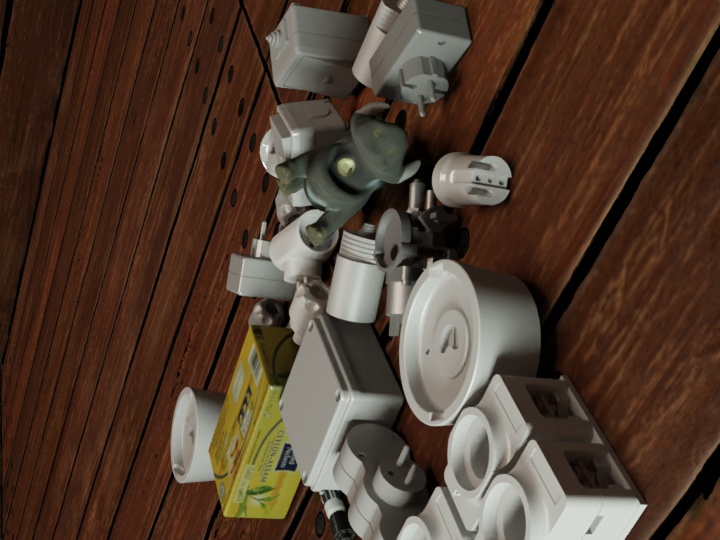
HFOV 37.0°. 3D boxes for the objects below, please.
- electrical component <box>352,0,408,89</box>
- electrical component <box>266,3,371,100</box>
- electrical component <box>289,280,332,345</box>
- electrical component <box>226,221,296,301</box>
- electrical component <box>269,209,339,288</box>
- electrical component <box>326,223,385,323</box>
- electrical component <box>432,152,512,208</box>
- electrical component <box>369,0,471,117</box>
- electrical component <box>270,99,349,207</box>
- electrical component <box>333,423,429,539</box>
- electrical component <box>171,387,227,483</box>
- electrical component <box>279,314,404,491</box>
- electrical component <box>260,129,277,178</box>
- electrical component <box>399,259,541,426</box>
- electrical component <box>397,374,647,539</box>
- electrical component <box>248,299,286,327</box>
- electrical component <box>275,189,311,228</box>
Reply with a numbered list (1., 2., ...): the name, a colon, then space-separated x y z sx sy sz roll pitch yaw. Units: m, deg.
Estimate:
1. electrical component: 0.028 -0.195 0.905 0.043 0.043 0.081 -108 34 -43
2. electrical component: -0.041 -0.200 0.994 0.062 0.096 0.061 138 129 -56
3. electrical component: -0.046 0.044 1.006 0.043 0.043 0.062 -110 34 -46
4. electrical component: -0.095 -0.011 1.103 0.047 0.066 0.076 -164 82 -66
5. electrical component: -0.055 -0.010 1.040 0.077 0.043 0.079 150 124 -61
6. electrical component: 0.000 0.000 0.914 0.043 0.043 0.081 -147 66 -64
7. electrical component: 0.080 -0.063 0.760 0.046 0.040 0.040 9 92 60
8. electrical component: 0.048 -0.156 0.843 0.083 0.047 0.075 130 140 -51
9. electrical component: -0.049 -0.104 1.009 0.061 0.061 0.096 -119 25 -53
10. electrical component: 0.026 0.163 0.799 0.138 0.052 0.073 -115 39 -49
11. electrical component: -0.173 0.189 1.228 0.108 0.060 0.108 -173 90 -66
12. electrical component: -0.018 0.112 0.908 0.108 0.056 0.108 -116 40 -51
13. electrical component: -0.067 -0.119 1.080 0.057 0.058 0.078 18 100 63
14. electrical component: 0.077 0.050 0.707 0.108 0.060 0.108 -173 90 -66
15. electrical component: 0.085 0.167 0.658 0.105 0.060 0.186 -114 39 -49
16. electrical component: -0.102 0.057 1.139 0.061 0.035 0.035 123 145 -48
17. electrical component: -0.070 -0.072 1.103 0.061 0.035 0.035 -104 31 -43
